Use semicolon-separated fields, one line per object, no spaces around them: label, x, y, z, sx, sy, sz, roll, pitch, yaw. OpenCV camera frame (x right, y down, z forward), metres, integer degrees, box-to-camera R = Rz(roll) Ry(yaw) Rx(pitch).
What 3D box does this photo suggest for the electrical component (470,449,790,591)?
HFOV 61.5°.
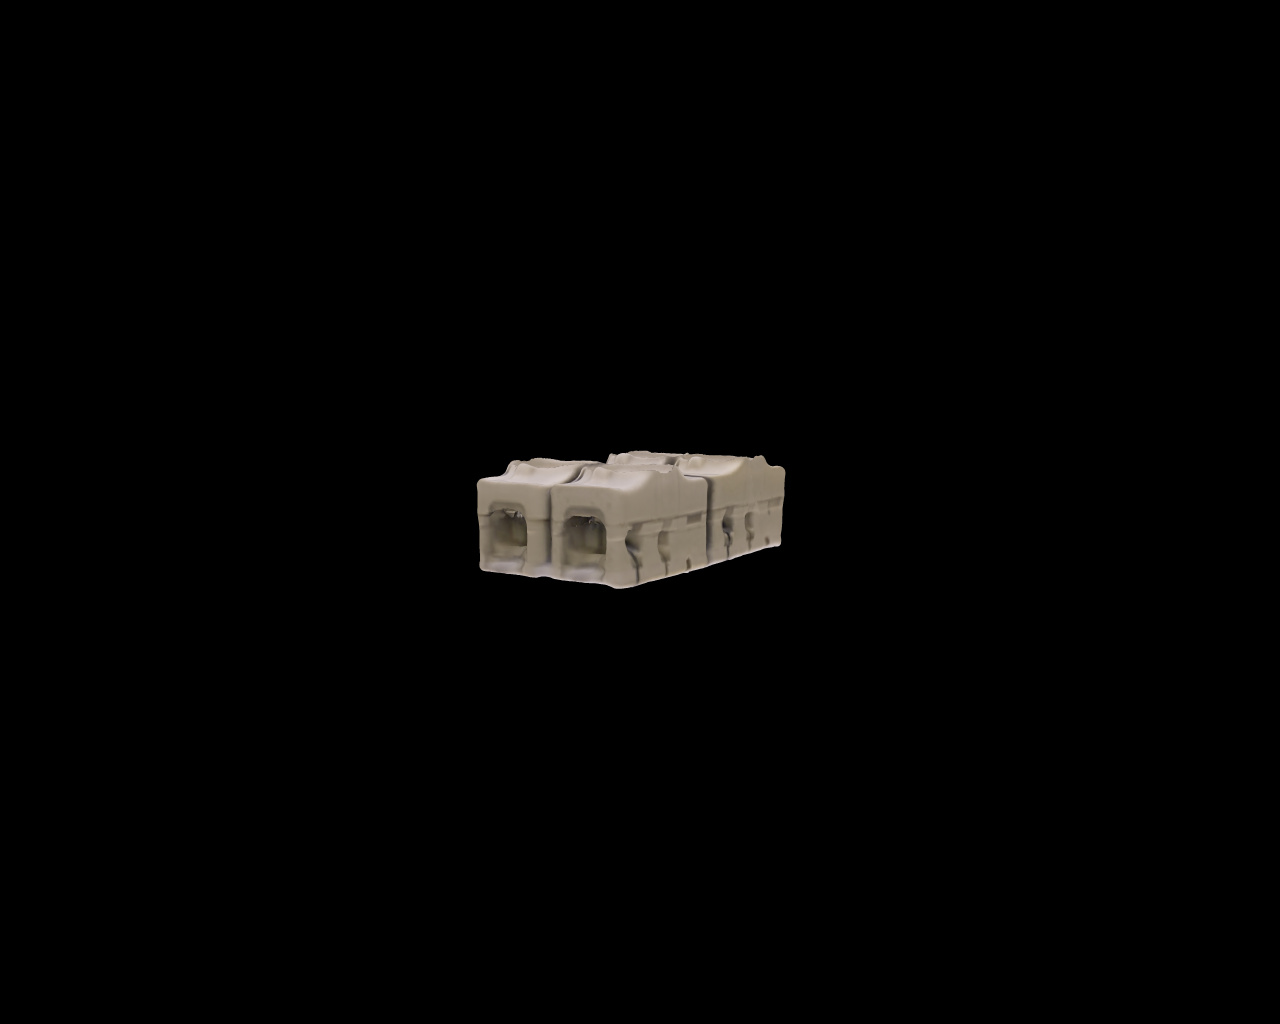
electrical component;0.001;-0.003;0.650;0.105;0.060;0.186;5;9;35
